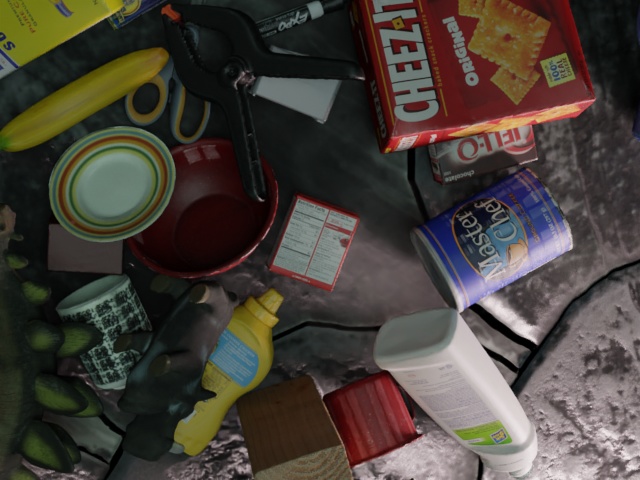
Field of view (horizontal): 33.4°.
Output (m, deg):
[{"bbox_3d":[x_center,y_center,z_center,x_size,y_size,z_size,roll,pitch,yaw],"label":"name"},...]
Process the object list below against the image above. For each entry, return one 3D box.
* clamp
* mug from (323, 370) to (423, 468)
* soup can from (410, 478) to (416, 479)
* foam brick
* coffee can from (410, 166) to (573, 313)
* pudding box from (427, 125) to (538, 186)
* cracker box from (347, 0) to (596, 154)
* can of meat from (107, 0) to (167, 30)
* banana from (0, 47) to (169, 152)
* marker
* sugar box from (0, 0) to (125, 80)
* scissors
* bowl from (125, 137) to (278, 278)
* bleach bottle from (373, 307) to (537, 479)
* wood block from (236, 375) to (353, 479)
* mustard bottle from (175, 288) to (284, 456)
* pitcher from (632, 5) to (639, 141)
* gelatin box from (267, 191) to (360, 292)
[{"bbox_3d":[-0.080,-0.150,1.036,0.210,0.036,0.165,37,101,15],"label":"clamp"},{"bbox_3d":[0.061,0.189,1.159,0.117,0.093,0.081,-14,79,-46],"label":"mug"},{"bbox_3d":[0.088,0.327,1.203,0.102,0.068,0.068,-42,105,0],"label":"soup can"},{"bbox_3d":[-0.238,0.005,1.090,0.078,0.053,0.051,4,101,-10],"label":"foam brick"},{"bbox_3d":[0.180,0.000,1.131,0.140,0.103,0.103,-29,105,-3],"label":"coffee can"},{"bbox_3d":[0.168,-0.116,1.138,0.113,0.039,0.090,-16,104,-6],"label":"pudding box"},{"bbox_3d":[0.151,-0.190,1.078,0.213,0.072,0.164,-11,81,-7],"label":"cracker box"},{"bbox_3d":[-0.190,-0.267,1.039,0.084,0.057,0.102,-30,103,1],"label":"can of meat"},{"bbox_3d":[-0.238,-0.135,1.053,0.197,0.070,0.037,-33,116,-7],"label":"banana"},{"bbox_3d":[-0.029,-0.227,1.093,0.121,0.020,0.020,-22,104,-5],"label":"marker"},{"bbox_3d":[-0.284,-0.218,1.010,0.176,0.048,0.093,-26,105,18],"label":"sugar box"},{"bbox_3d":[-0.151,-0.198,1.080,0.096,0.016,0.202,-1,93,1],"label":"scissors"},{"bbox_3d":[-0.115,-0.023,1.078,0.162,0.162,0.055,-28,149,-3],"label":"bowl"},{"bbox_3d":[0.162,0.181,1.169,0.103,0.068,0.250,-15,127,31],"label":"bleach bottle"},{"bbox_3d":[-0.025,0.222,1.090,0.090,0.206,0.091,-18,104,-5],"label":"wood block"},{"bbox_3d":[-0.106,0.128,1.133,0.096,0.058,0.191,40,93,1],"label":"mustard bottle"},{"bbox_3d":[0.407,-0.210,1.114,0.149,0.144,0.243,21,102,20],"label":"pitcher"},{"bbox_3d":[-0.007,0.001,1.139,0.073,0.030,0.089,19,98,-12],"label":"gelatin box"}]
